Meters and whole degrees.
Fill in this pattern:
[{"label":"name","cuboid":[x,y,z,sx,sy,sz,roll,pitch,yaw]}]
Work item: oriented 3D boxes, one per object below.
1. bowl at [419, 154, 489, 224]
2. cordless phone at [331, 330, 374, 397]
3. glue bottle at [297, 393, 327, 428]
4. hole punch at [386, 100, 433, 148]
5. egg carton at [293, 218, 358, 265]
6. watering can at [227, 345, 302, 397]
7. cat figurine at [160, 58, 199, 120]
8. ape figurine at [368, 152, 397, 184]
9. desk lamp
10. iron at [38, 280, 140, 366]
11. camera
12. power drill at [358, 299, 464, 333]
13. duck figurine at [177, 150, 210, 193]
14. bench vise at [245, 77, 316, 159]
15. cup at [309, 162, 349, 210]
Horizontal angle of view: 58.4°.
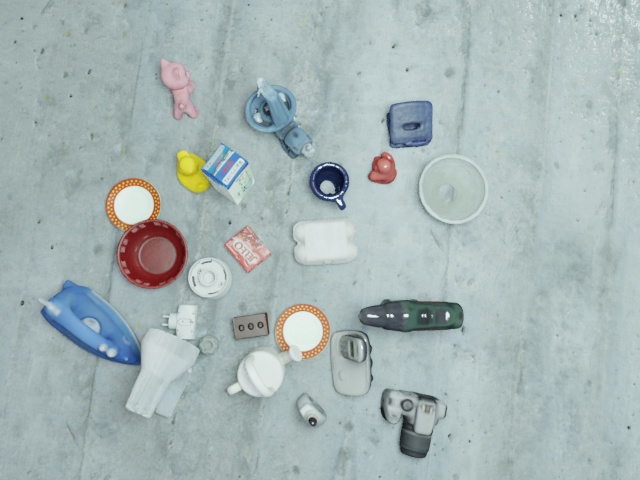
[{"label":"bowl","cuboid":[0.311,-0.116,1.366,0.167,0.074,0.167,0,84,-2]},{"label":"cordless phone","cuboid":[0.075,0.275,1.263,0.094,0.185,0.148,-6,84,-3]},{"label":"glue bottle","cuboid":[-0.018,0.383,1.254,0.037,0.173,0.078,-43,87,-5]},{"label":"hole punch","cuboid":[0.218,-0.275,1.370,0.108,0.091,0.101,-6,85,-3]},{"label":"egg carton","cuboid":[0.012,0.005,1.345,0.150,0.069,0.107,-5,85,-3]},{"label":"watering can","cuboid":[-0.123,0.285,1.249,0.101,0.194,0.173,38,84,2]},{"label":"cat figurine","cuboid":[-0.332,-0.359,1.342,0.067,0.117,0.128,-12,85,-3]},{"label":"ape figurine","cuboid":[0.150,-0.171,1.356,0.078,0.092,0.076,-38,87,-5]},{"label":"desk lamp","cuboid":[-0.339,0.291,1.230,0.118,0.213,0.203,23,84,0]},{"label":"iron","cuboid":[-0.505,0.201,1.268,0.258,0.141,0.119,38,84,2]},{"label":"camera","cuboid":[0.208,0.417,1.296,0.143,0.100,0.137,11,84,-1]},{"label":"power drill","cuboid":[0.190,0.168,1.266,0.229,0.208,0.076,-1,84,-2]},{"label":"duck figurine","cuboid":[-0.301,-0.163,1.340,0.077,0.086,0.104,-29,86,-5]},{"label":"bench vise","cuboid":[-0.081,-0.285,1.294,0.207,0.219,0.121,30,84,1]},{"label":"cup","cuboid":[0.027,-0.118,1.345,0.092,0.095,0.118,-28,86,-5]}]
